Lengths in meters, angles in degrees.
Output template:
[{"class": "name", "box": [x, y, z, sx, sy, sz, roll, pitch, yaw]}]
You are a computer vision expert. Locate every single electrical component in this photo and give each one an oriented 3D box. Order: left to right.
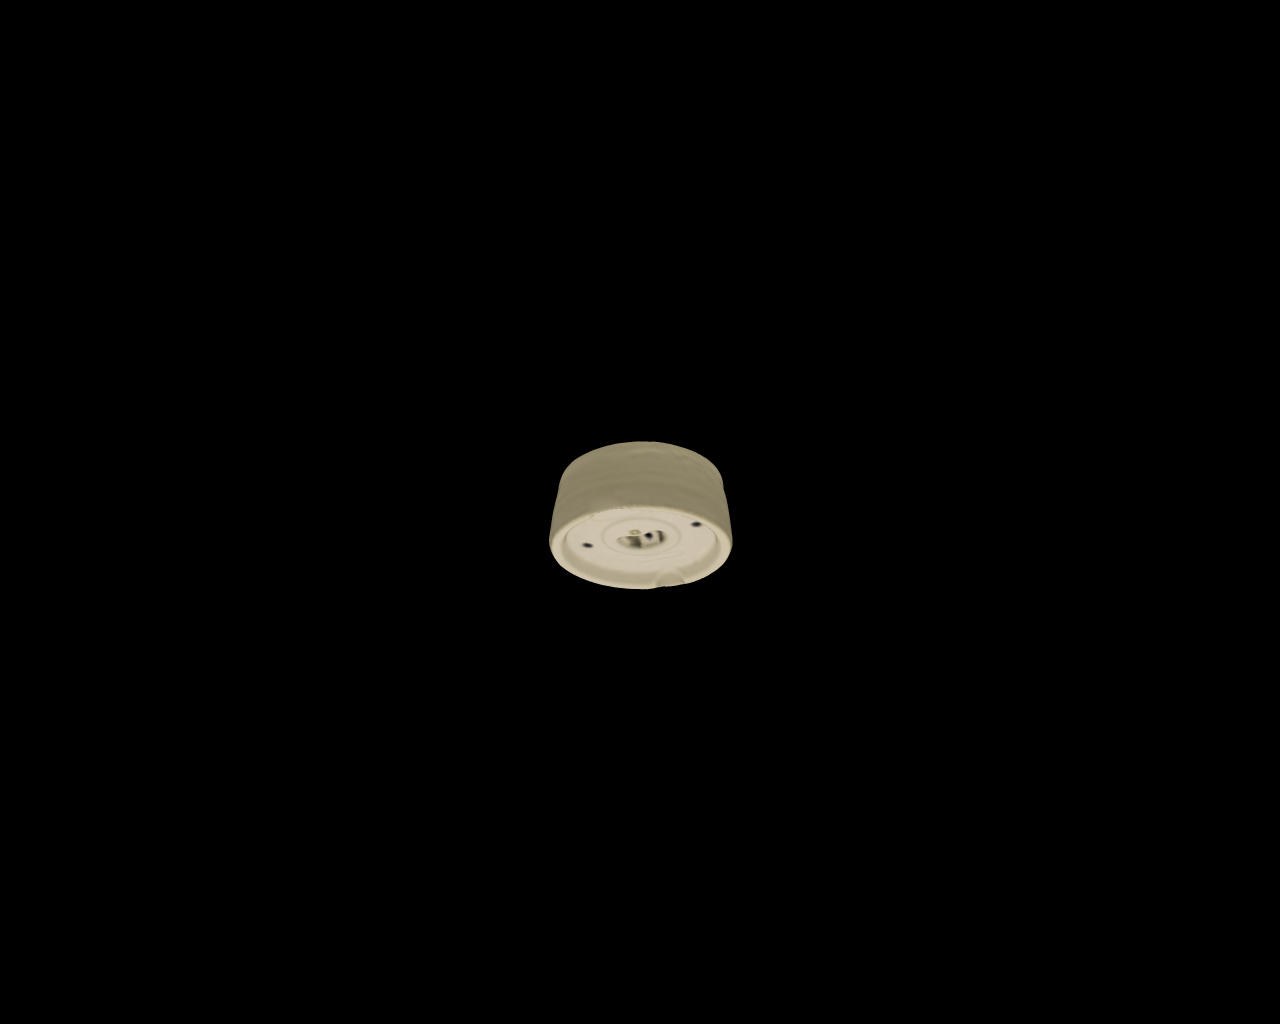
[{"class": "electrical component", "box": [0.001, -0.003, 0.650, 0.108, 0.060, 0.108, 0, -30, 0]}]
